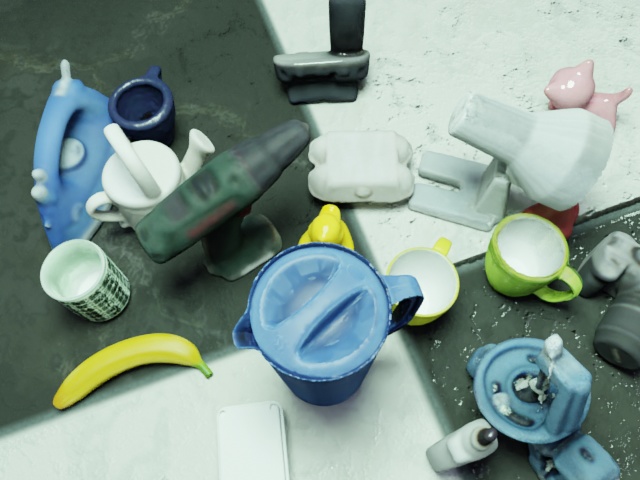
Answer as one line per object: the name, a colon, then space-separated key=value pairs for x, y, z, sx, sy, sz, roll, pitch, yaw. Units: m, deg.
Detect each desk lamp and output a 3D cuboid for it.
desk lamp: x=0.230 y=-0.096 z=0.727 sx=0.203 sy=0.213 sz=0.118 roll=15 pitch=67 yaw=8

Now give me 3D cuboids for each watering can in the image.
watering can: x=-0.222 y=-0.084 z=0.744 sx=0.100 sy=0.194 sz=0.173 roll=33 pitch=71 yaw=15

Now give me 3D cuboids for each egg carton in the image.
egg carton: x=0.058 y=-0.101 z=0.813 sx=0.150 sy=0.069 sz=0.107 roll=-1 pitch=66 yaw=1

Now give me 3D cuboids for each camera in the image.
camera: x=0.387 y=0.078 z=0.707 sx=0.143 sy=0.101 sz=0.137 roll=36 pitch=72 yaw=16

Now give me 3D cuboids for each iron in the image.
iron: x=-0.349 y=-0.111 z=0.788 sx=0.118 sy=0.141 sz=0.258 roll=2 pitch=66 yaw=3

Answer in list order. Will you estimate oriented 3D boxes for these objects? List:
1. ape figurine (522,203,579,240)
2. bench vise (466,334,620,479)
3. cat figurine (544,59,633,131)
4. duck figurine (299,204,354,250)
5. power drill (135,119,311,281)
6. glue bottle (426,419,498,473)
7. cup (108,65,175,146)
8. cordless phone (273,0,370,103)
ape figurine: x=0.314 y=-0.039 z=0.766 sx=0.078 sy=0.092 sz=0.076 roll=0 pitch=66 yaw=2
bench vise: x=0.259 y=0.176 z=0.601 sx=0.207 sy=0.220 sz=0.122 roll=35 pitch=71 yaw=16
cat figurine: x=0.380 y=-0.208 z=0.827 sx=0.127 sy=0.118 sz=0.067 roll=9 pitch=66 yaw=5
duck figurine: x=0.007 y=0.003 z=0.759 sx=0.077 sy=0.086 sz=0.104 roll=10 pitch=66 yaw=6
power drill: x=-0.106 y=-0.035 z=0.711 sx=0.230 sy=0.208 sz=0.075 roll=-34 pitch=69 yaw=-13
glue bottle: x=0.161 y=0.217 z=0.611 sx=0.078 sy=0.173 sz=0.037 roll=-24 pitch=67 yaw=-9
cup: x=-0.249 y=-0.188 z=0.845 sx=0.091 sy=0.095 sz=0.118 roll=8 pitch=66 yaw=5
cordless phone: x=0.002 y=-0.291 z=0.836 sx=0.147 sy=0.185 sz=0.094 roll=-7 pitch=66 yaw=-1
